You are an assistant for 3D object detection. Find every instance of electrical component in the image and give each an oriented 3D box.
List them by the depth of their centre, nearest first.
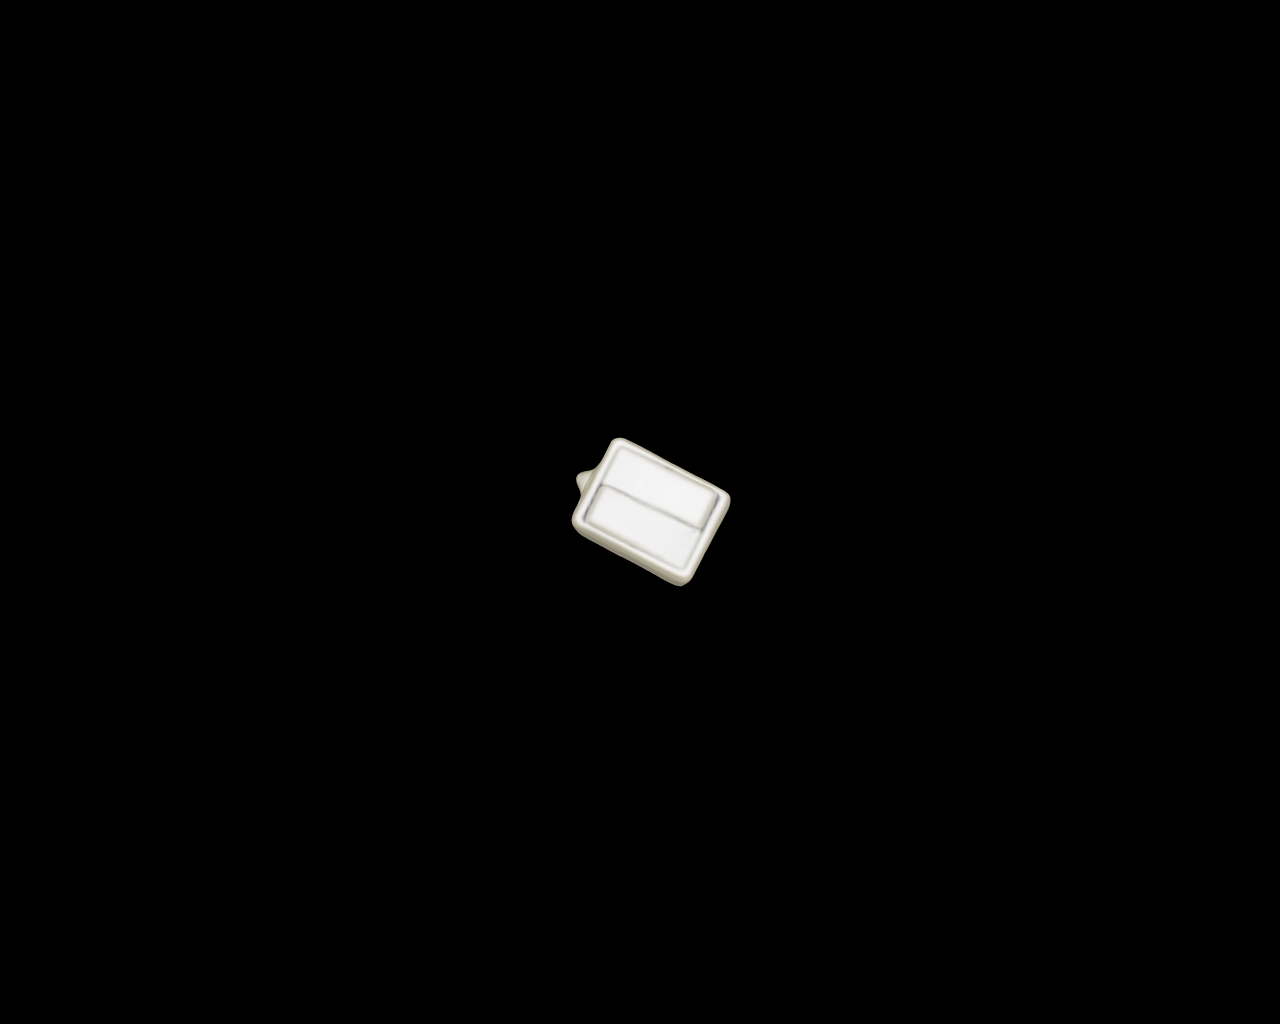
[{"bbox_3d":[0.001,-0.003,0.650,0.096,0.062,0.061,28,-7,4],"label":"electrical component"}]
